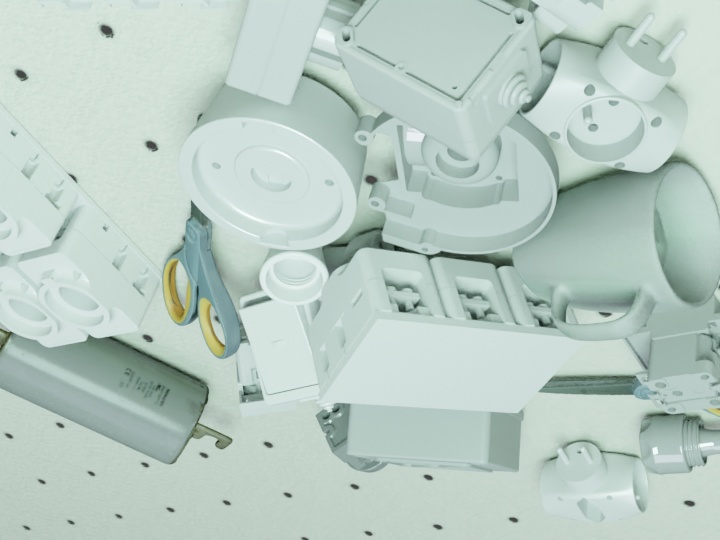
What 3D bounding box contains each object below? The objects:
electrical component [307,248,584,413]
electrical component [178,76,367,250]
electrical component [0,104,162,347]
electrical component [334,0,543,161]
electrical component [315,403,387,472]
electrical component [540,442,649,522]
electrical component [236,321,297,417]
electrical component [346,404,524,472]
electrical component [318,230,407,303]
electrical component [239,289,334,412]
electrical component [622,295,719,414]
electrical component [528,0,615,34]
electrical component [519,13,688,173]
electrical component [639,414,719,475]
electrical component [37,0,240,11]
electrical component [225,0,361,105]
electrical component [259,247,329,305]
[{"bbox_3d":[0.053,0.039,0.690,0.150,0.061,0.089,7,138,-26],"label":"electrical component"},{"bbox_3d":[-0.047,-0.070,0.644,0.108,0.060,0.108,11,142,9],"label":"electrical component"},{"bbox_3d":[-0.246,-0.022,0.780,0.105,0.060,0.186,-11,134,32],"label":"electrical component"},{"bbox_3d":[0.046,-0.100,0.536,0.096,0.061,0.061,33,169,25],"label":"electrical component"},{"bbox_3d":[-0.001,0.136,0.885,0.048,0.066,0.055,-37,133,6],"label":"electrical component"},{"bbox_3d":[0.180,0.163,0.855,0.077,0.043,0.079,-9,134,30],"label":"electrical component"},{"bbox_3d":[-0.074,0.071,0.818,0.042,0.081,0.063,-8,112,-6],"label":"electrical component"},{"bbox_3d":[0.058,0.119,0.805,0.109,0.056,0.109,0,167,21],"label":"electrical component"},{"bbox_3d":[0.000,0.000,0.724,0.055,0.045,0.045,-18,130,35],"label":"electrical component"},{"bbox_3d":[-0.039,0.055,0.755,0.062,0.061,0.096,-16,87,35],"label":"electrical component"},{"bbox_3d":[0.214,0.057,0.696,0.081,0.063,0.042,-15,133,34],"label":"electrical component"},{"bbox_3d":[0.094,-0.152,0.492,0.057,0.058,0.078,29,141,-19],"label":"electrical component"},{"bbox_3d":[0.135,-0.097,0.554,0.077,0.044,0.079,22,132,-14],"label":"electrical component"},{"bbox_3d":[0.239,0.127,0.789,0.062,0.043,0.043,-8,135,26],"label":"electrical component"},{"bbox_3d":[-0.119,-0.169,0.547,0.121,0.078,0.063,4,162,17],"label":"electrical component"},{"bbox_3d":[-0.023,-0.130,0.573,0.076,0.047,0.083,18,142,-9],"label":"electrical component"},{"bbox_3d":[-0.042,-0.014,0.706,0.044,0.065,0.044,0,130,-1],"label":"electrical component"}]
